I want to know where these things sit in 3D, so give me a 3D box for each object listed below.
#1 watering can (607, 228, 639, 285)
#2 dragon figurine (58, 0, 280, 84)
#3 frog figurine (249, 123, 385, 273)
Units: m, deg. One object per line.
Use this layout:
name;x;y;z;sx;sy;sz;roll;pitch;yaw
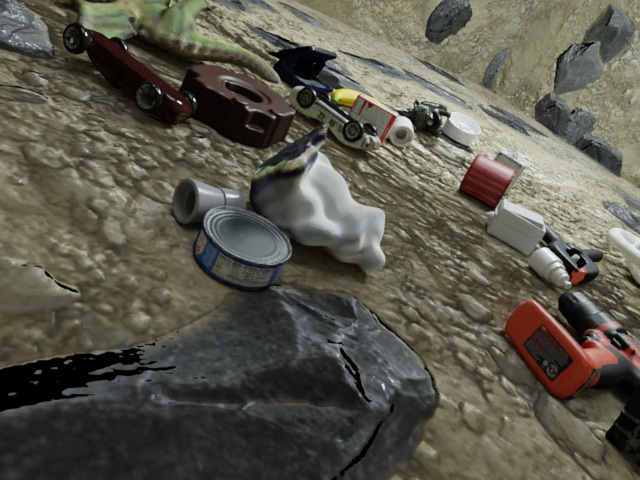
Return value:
watering can;0.718;0.092;0.994;0.224;0.102;0.354;7;33;-37
dragon figurine;-0.284;-0.347;0.865;0.414;0.119;0.247;36;44;19
frog figurine;0.002;-0.029;0.567;0.157;0.122;0.139;59;8;-20
